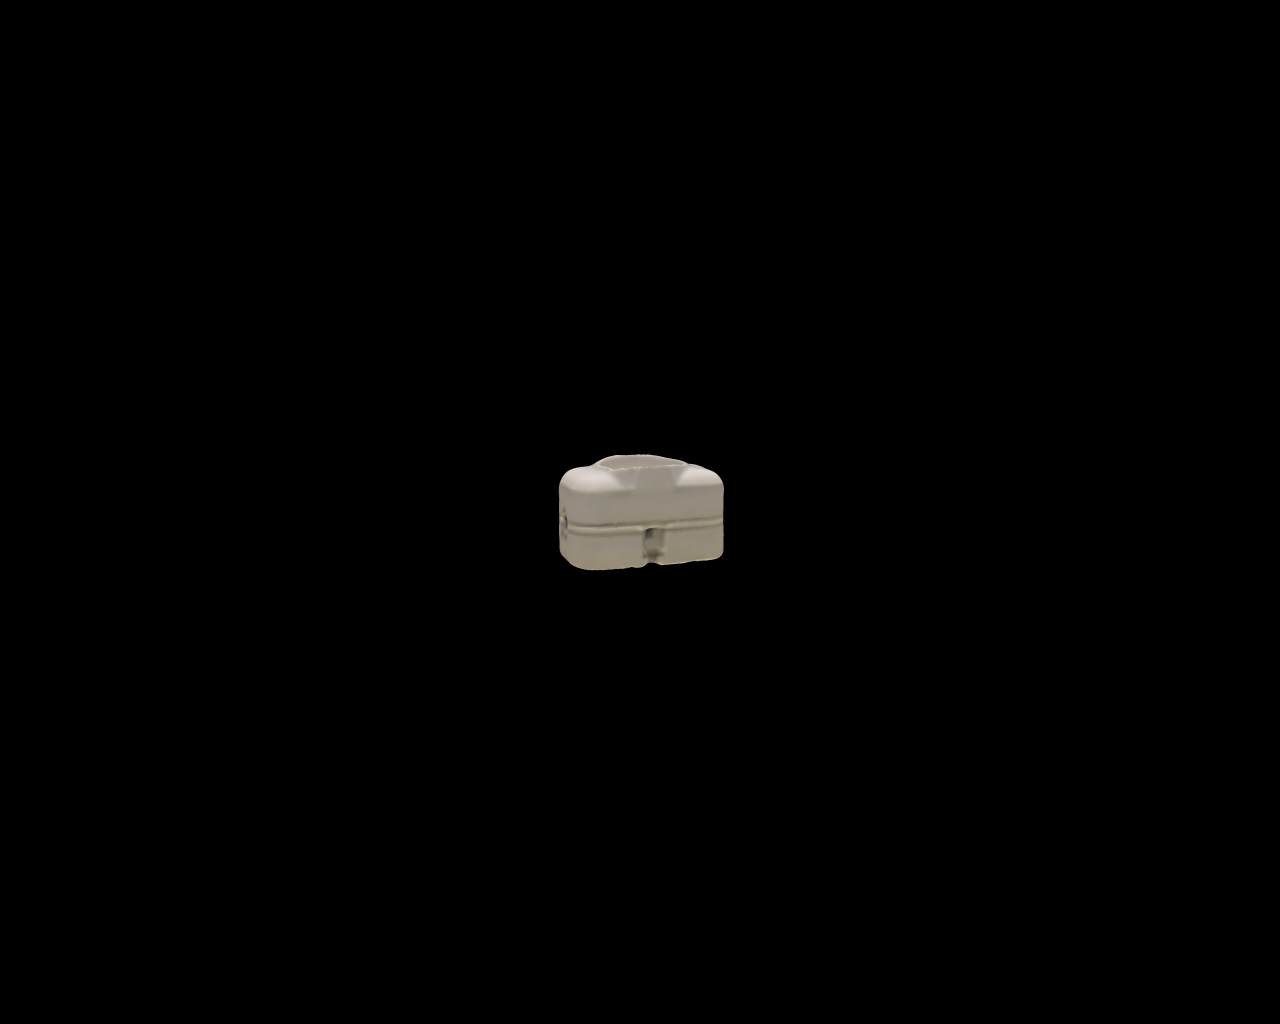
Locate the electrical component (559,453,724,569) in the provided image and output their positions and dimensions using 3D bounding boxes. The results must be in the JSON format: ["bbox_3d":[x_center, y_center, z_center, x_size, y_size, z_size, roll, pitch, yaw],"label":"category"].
[{"bbox_3d":[0.001,-0.003,0.650,0.095,0.059,0.054,-3,12,-16],"label":"electrical component"}]
